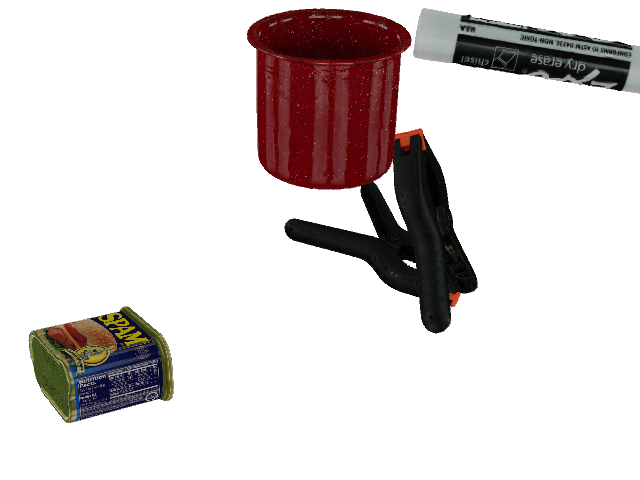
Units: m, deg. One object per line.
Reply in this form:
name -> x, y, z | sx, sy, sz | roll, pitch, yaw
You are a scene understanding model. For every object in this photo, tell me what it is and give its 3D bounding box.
marker -> 0.096, -0.068, 0.399 | 0.121, 0.020, 0.020 | 11, 1, 6
can of meat -> -0.177, 0.098, 0.850 | 0.083, 0.057, 0.102 | -12, 22, -29
clamp -> 0.094, -0.007, 0.920 | 0.039, 0.171, 0.120 | -16, 18, 20
clamp -> 0.071, 0.010, 1.242 | 0.164, 0.036, 0.210 | -23, 53, -40
mug -> 0.008, -0.087, 0.631 | 0.093, 0.081, 0.117 | 12, 31, 18
